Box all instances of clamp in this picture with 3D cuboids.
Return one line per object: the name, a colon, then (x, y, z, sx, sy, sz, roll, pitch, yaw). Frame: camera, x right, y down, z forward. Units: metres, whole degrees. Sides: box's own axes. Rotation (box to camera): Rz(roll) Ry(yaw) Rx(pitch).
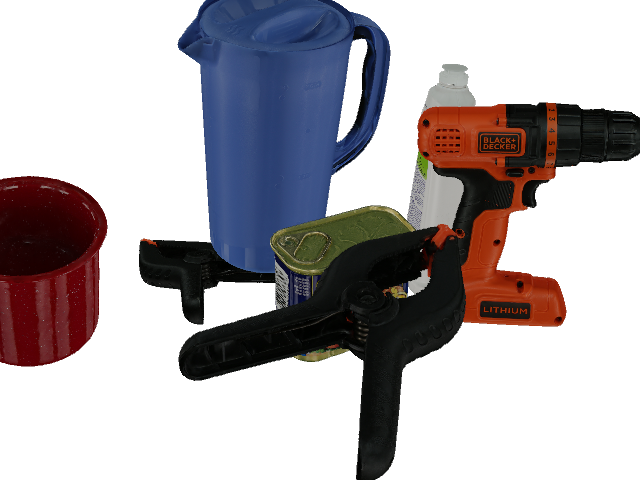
clamp: (-0.122, 0.033, 1.058, 0.210, 0.036, 0.164, 12, 21, 39)
clamp: (0.027, 0.050, 0.543, 0.171, 0.039, 0.120, -33, 57, -32)

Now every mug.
mug: (-0.182, 0.027, 0.635, 0.093, 0.081, 0.117, 28, 45, 21)

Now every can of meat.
can of meat: (0.016, 0.032, 0.770, 0.102, 0.084, 0.057, -15, 37, -23)

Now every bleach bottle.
bleach bottle: (0.136, -0.068, 1.184, 0.068, 0.251, 0.102, 0, 25, -10)

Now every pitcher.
pitcher: (-0.034, -0.096, 0.962, 0.149, 0.243, 0.144, 17, 38, 17)

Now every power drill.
power drill: (0.172, -0.023, 0.889, 0.184, 0.188, 0.057, 2, 20, 9)
